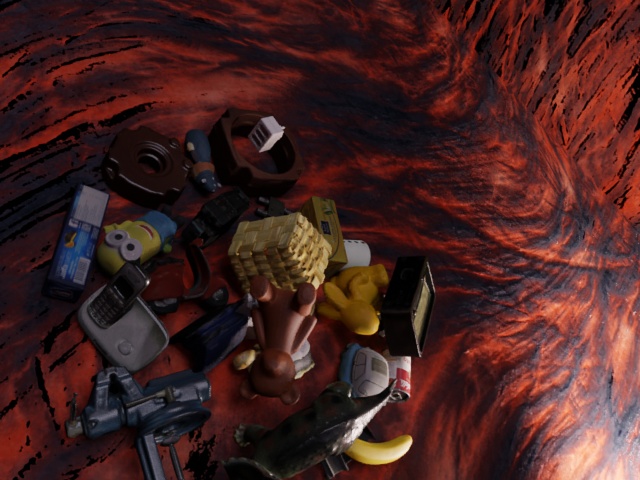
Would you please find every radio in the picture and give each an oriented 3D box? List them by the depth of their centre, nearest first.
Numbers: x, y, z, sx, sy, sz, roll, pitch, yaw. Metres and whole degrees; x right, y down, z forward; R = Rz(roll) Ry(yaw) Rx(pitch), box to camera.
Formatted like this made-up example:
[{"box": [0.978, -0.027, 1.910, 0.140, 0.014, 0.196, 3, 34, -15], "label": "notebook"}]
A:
[{"box": [0.202, 0.141, 1.207, 0.230, 0.073, 0.130, -61, 140, -53], "label": "radio"}]

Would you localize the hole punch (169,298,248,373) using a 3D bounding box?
[{"box": [-0.188, 0.176, 0.953, 0.142, 0.116, 0.092, -29, 89, -46], "label": "hole punch"}]

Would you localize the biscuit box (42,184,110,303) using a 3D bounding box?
[{"box": [-0.416, 0.004, 0.921, 0.059, 0.063, 0.203, 21, 50, -28], "label": "biscuit box"}]

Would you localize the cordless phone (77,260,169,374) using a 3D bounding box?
[{"box": [-0.291, 0.117, 0.854, 0.146, 0.184, 0.089, 50, 39, 1], "label": "cordless phone"}]

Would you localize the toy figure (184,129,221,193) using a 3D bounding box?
[{"box": [-0.259, -0.167, 1.176, 0.064, 0.058, 0.154, -2, 67, -34], "label": "toy figure"}]

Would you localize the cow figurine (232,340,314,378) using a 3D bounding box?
[{"box": [-0.087, 0.232, 1.028, 0.167, 0.068, 0.098, -17, 78, -44], "label": "cow figurine"}]

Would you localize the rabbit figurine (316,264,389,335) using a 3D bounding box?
[{"box": [0.079, 0.132, 1.173, 0.162, 0.121, 0.173, 11, 34, -10], "label": "rabbit figurine"}]

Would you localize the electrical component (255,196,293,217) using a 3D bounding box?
[{"box": [-0.106, -0.066, 1.253, 0.094, 0.021, 0.063, 24, 49, -26], "label": "electrical component"}]

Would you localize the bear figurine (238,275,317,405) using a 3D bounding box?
[{"box": [-0.076, 0.176, 0.925, 0.120, 0.131, 0.196, 10, 65, 5], "label": "bear figurine"}]

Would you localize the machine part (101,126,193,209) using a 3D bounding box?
[{"box": [-0.348, -0.150, 1.091, 0.179, 0.056, 0.179, 20, 51, -26], "label": "machine part"}]

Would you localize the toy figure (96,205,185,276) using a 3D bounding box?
[{"box": [-0.325, 0.003, 0.984, 0.082, 0.089, 0.180, 20, 31, 14], "label": "toy figure"}]

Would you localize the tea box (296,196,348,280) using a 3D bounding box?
[{"box": [-0.003, -0.004, 1.240, 0.068, 0.098, 0.170, 10, 57, -35], "label": "tea box"}]

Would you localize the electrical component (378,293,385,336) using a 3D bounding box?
[{"box": [0.160, 0.179, 1.281, 0.078, 0.045, 0.102, 46, 43, -5], "label": "electrical component"}]

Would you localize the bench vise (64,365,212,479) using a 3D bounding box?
[{"box": [-0.253, 0.298, 0.804, 0.223, 0.129, 0.241, -3, 56, -42], "label": "bench vise"}]

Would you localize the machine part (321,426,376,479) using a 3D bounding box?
[{"box": [0.046, 0.395, 1.040, 0.139, 0.039, 0.084, -15, 67, -43], "label": "machine part"}]

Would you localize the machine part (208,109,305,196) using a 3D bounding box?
[{"box": [-0.151, -0.203, 1.269, 0.201, 0.087, 0.201, -5, 66, -41], "label": "machine part"}]

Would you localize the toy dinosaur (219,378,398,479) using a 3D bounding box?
[{"box": [-0.011, 0.325, 0.889, 0.405, 0.192, 0.131, -29, 93, -17], "label": "toy dinosaur"}]

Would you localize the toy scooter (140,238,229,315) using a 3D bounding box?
[{"box": [-0.254, 0.065, 0.985, 0.184, 0.075, 0.135, -4, 85, -42], "label": "toy scooter"}]

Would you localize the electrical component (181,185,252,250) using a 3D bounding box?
[{"box": [-0.213, -0.039, 1.079, 0.058, 0.115, 0.134, 47, 41, 1], "label": "electrical component"}]

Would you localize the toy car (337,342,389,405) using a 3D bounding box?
[{"box": [0.096, 0.284, 1.113, 0.109, 0.103, 0.162, 31, 47, -20], "label": "toy car"}]
